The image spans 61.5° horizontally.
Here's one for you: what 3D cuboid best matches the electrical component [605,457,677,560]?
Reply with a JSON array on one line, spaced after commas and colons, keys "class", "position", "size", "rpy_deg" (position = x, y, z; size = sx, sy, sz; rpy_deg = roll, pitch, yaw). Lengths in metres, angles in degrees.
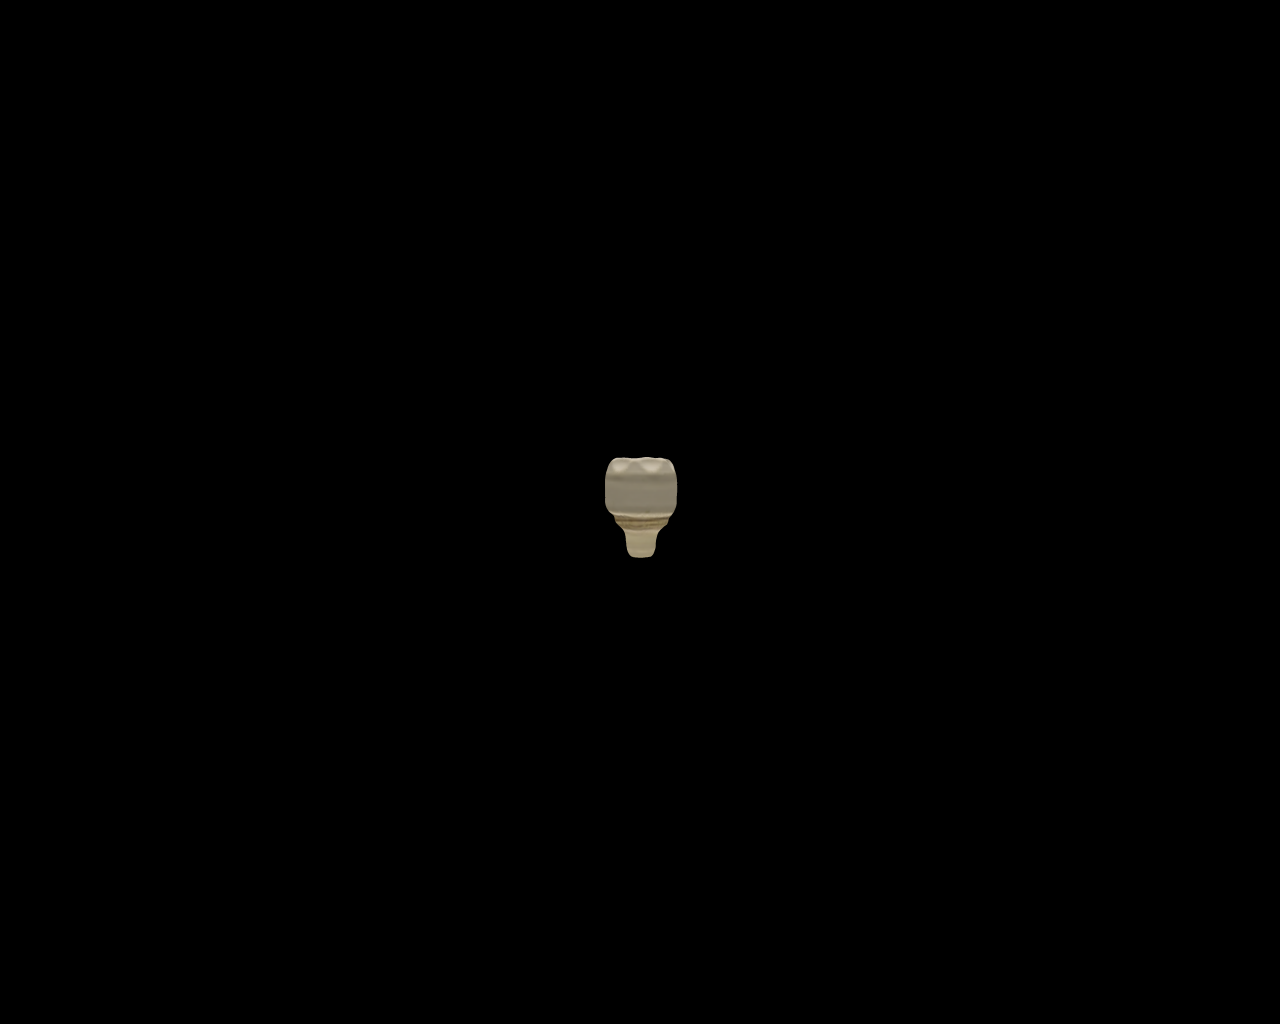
[{"class": "electrical component", "position": [0.001, -0.003, 0.650], "size": [0.043, 0.062, 0.043], "rpy_deg": [0, 3, 0]}]
